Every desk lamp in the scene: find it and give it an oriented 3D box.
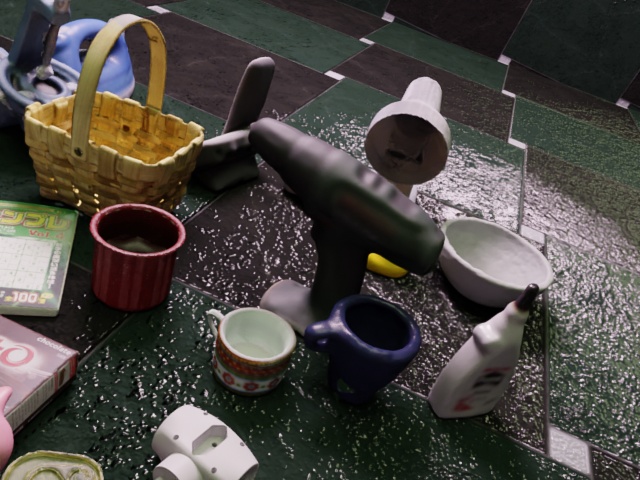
[{"bbox_3d":[0.127,-0.135,0.886,0.118,0.213,0.203,21,32,2],"label":"desk lamp"}]

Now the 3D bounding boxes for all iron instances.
[{"bbox_3d":[-0.372,-0.296,0.929,0.118,0.141,0.258,22,32,5],"label":"iron"}]

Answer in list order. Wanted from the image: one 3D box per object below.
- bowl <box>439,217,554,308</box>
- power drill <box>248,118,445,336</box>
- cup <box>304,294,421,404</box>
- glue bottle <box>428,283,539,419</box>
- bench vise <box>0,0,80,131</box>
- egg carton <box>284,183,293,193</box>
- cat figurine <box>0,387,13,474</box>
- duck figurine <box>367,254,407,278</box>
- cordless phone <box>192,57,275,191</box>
[{"bbox_3d":[0.234,0.042,0.805,0.167,0.075,0.167,14,32,-9],"label":"bowl"},{"bbox_3d":[0.006,0.002,0.615,0.229,0.208,0.076,24,32,8],"label":"power drill"},{"bbox_3d":[0.031,0.116,0.564,0.118,0.095,0.091,2,36,-26],"label":"cup"},{"bbox_3d":[0.173,0.111,0.575,0.078,0.173,0.037,0,37,-29],"label":"glue bottle"},{"bbox_3d":[-0.388,-0.230,0.745,0.207,0.220,0.121,20,32,1],"label":"bench vise"},{"bbox_3d":[0.013,-0.086,0.885,0.150,0.069,0.107,39,37,28],"label":"egg carton"},{"bbox_3d":[-0.244,0.147,0.345,0.067,0.118,0.128,38,36,28],"label":"cat figurine"},{"bbox_3d":[0.089,-0.008,0.793,0.104,0.086,0.078,32,34,19],"label":"duck figurine"},{"bbox_3d":[-0.132,-0.177,0.837,0.094,0.185,0.148,29,33,15],"label":"cordless phone"}]
